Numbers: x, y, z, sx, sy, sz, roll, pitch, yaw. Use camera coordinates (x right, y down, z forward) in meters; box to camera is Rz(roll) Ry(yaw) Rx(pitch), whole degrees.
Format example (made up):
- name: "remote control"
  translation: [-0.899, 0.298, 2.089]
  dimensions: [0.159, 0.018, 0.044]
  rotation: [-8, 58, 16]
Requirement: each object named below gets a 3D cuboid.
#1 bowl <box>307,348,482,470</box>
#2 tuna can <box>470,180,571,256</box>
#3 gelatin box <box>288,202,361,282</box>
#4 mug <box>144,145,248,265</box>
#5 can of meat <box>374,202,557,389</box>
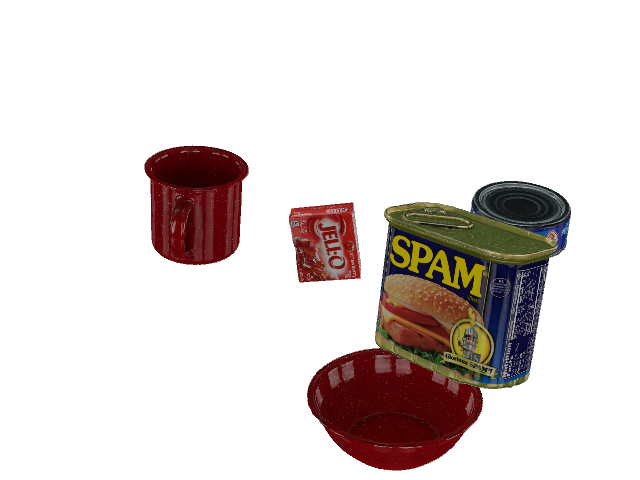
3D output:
- name: "bowl"
  translation: [0.068, 0.164, 0.994]
  dimensions: [0.162, 0.055, 0.162]
  rotation: [-1, 26, 0]
- name: "tuna can"
  translation: [0.171, -0.018, 0.918]
  dimensions: [0.086, 0.034, 0.086]
  rotation: [2, 30, -1]
- name: "gelatin box"
  translation: [0.006, 0.003, 1.227]
  dimensions: [0.073, 0.089, 0.030]
  rotation: [-4, 29, 7]
- name: "mug"
  translation: [-0.114, -0.025, 0.962]
  dimensions: [0.093, 0.081, 0.117]
  rotation: [6, 29, 3]
- name: "can of meat"
  translation: [0.081, 0.031, 0.627]
  dimensions: [0.057, 0.084, 0.102]
  rotation: [-11, 24, -44]
